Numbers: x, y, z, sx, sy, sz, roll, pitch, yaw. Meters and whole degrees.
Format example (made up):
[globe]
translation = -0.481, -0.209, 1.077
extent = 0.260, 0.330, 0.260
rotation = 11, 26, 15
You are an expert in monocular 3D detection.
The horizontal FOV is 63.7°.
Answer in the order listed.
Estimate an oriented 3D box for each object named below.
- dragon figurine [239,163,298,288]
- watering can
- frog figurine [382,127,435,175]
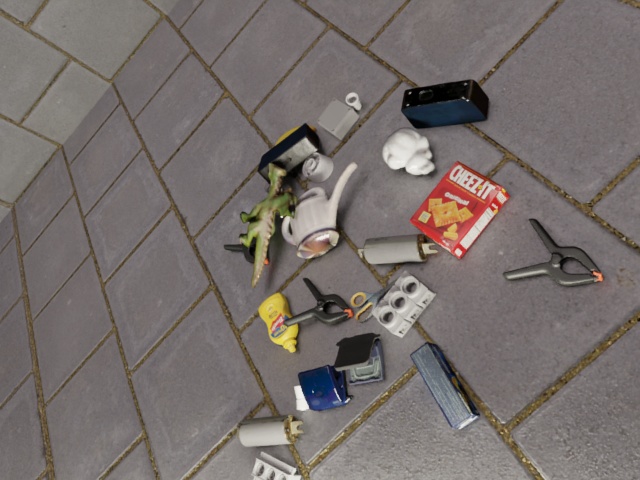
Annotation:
[dragon figurine]
translation = -0.157, -0.068, 1.687
extent = 0.239, 0.121, 0.419
rotation = -38, 47, 44
[watering can]
translation = 0.005, -0.082, 1.621
extent = 0.343, 0.103, 0.229
rotation = -36, 51, 29
[frog figurine]
translation = 0.261, -0.252, 1.516
extent = 0.137, 0.120, 0.163
rotation = -25, 42, 3
